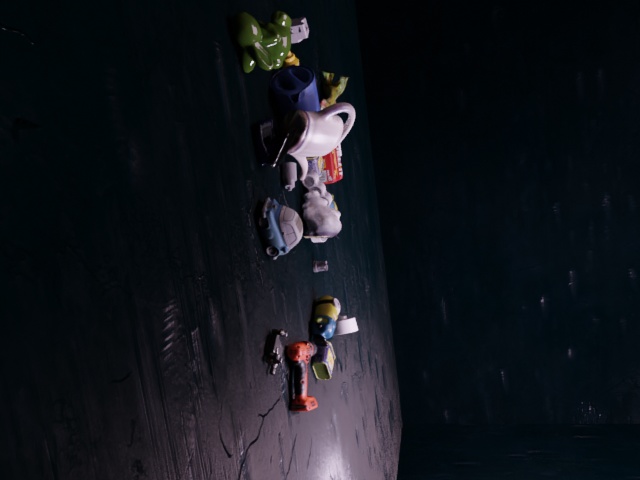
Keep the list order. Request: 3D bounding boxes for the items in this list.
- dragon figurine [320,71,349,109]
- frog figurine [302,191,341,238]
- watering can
[{"bbox_3d":[0.057,-0.615,2.268,0.415,0.122,0.240,-46,146,-70],"label":"dragon figurine"},{"bbox_3d":[0.005,-0.086,1.713,0.122,0.137,0.160,175,-85,-65],"label":"frog figurine"},{"bbox_3d":[-0.037,-0.285,1.537,0.225,0.341,0.106,-4,59,-42],"label":"watering can"}]
